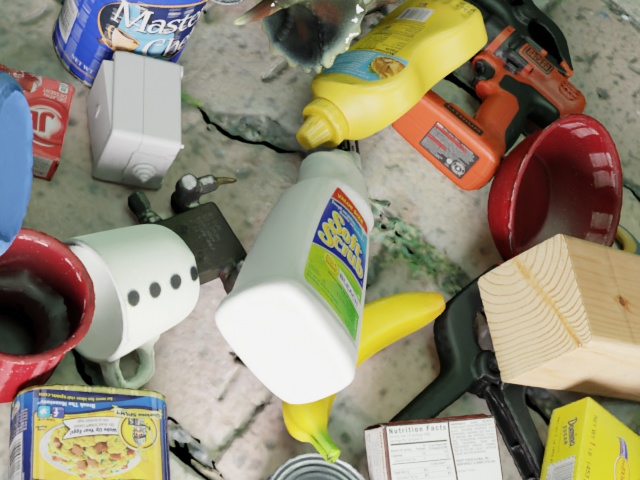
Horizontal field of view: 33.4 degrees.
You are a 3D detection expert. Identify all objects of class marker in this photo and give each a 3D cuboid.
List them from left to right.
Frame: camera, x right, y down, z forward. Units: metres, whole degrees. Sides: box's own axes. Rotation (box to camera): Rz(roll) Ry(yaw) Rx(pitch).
[{"bbox_3d":[0.021,-0.109,0.934,0.020,0.020,0.121,10,56,-23],"label":"marker"}]

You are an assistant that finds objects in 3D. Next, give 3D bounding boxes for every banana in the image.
[{"bbox_3d":[0.024,0.090,0.786,0.070,0.037,0.197,26,43,15],"label":"banana"}]

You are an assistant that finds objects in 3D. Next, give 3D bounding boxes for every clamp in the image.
[{"bbox_3d":[0.119,0.107,0.833,0.164,0.036,0.210,17,57,-18],"label":"clamp"},{"bbox_3d":[0.208,-0.234,1.106,0.120,0.039,0.171,-36,85,-34],"label":"clamp"}]

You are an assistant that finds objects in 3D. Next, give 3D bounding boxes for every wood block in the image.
[{"bbox_3d":[0.237,0.068,0.857,0.205,0.090,0.091,13,56,-38],"label":"wood block"}]

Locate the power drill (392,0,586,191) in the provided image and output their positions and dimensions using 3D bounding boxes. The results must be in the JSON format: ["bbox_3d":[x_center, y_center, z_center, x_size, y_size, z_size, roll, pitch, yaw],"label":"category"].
[{"bbox_3d":[0.146,-0.144,1.000,0.184,0.057,0.187,41,50,5],"label":"power drill"}]

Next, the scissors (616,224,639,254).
[{"bbox_3d":[0.324,0.021,1.015,0.201,0.016,0.096,-2,61,-30],"label":"scissors"}]

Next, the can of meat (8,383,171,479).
[{"bbox_3d":[-0.142,0.138,0.659,0.102,0.058,0.084,8,54,-24],"label":"can of meat"}]

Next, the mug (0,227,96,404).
[{"bbox_3d":[-0.206,0.052,0.663,0.117,0.082,0.093,-5,63,-31],"label":"mug"}]

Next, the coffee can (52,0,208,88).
[{"bbox_3d":[-0.139,-0.192,0.822,0.102,0.141,0.103,14,54,-20],"label":"coffee can"}]

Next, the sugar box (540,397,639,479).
[{"bbox_3d":[0.244,0.206,0.809,0.176,0.048,0.093,35,49,-16],"label":"sugar box"}]

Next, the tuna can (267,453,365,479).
[{"bbox_3d":[-0.004,0.189,0.714,0.086,0.034,0.086,14,54,-20],"label":"tuna can"}]

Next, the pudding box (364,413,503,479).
[{"bbox_3d":[0.082,0.181,0.741,0.090,0.039,0.113,-1,74,-20],"label":"pudding box"}]

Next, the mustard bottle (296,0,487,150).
[{"bbox_3d":[0.049,-0.137,0.898,0.096,0.058,0.191,19,51,43],"label":"mustard bottle"}]

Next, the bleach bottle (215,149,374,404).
[{"bbox_3d":[-0.005,0.001,0.787,0.102,0.068,0.250,54,26,-25],"label":"bleach bottle"}]

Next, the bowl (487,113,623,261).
[{"bbox_3d":[0.195,-0.031,0.923,0.161,0.055,0.162,-11,107,-40],"label":"bowl"}]

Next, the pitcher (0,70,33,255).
[{"bbox_3d":[-0.293,-0.062,0.599,0.243,0.149,0.145,5,64,0],"label":"pitcher"}]

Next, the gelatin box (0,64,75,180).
[{"bbox_3d":[-0.229,-0.091,0.779,0.089,0.030,0.073,15,54,-19],"label":"gelatin box"}]
